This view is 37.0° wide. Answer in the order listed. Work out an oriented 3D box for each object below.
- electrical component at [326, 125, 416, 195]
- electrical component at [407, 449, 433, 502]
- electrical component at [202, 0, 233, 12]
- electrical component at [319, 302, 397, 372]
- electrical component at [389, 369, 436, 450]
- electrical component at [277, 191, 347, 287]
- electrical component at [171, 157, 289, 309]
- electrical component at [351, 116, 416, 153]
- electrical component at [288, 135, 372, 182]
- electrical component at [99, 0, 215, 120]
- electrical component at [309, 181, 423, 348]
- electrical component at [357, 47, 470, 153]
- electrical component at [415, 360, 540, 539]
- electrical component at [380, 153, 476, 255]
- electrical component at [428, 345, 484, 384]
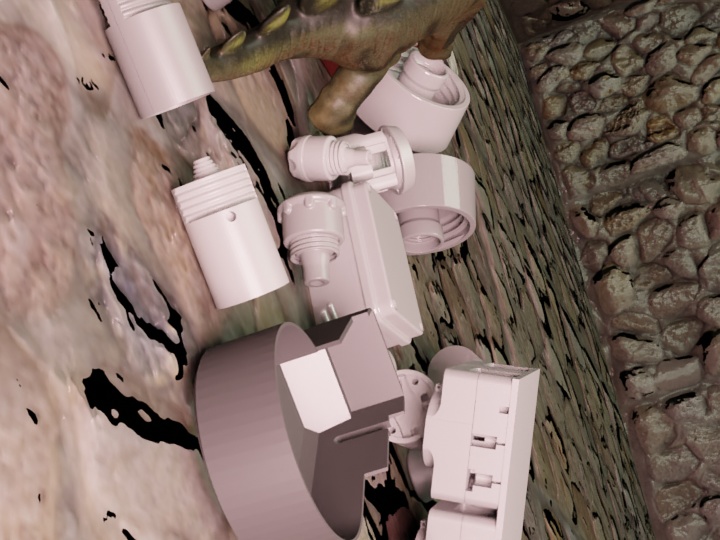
[{"bbox_3d":[0.008,-0.083,0.861,0.078,0.057,0.058,161,-88,-75],"label":"electrical component"},{"bbox_3d":[0.076,0.156,0.860,0.044,0.065,0.044,-20,90,-76],"label":"electrical component"},{"bbox_3d":[-0.086,-0.212,0.751,0.045,0.055,0.045,-19,90,-74],"label":"electrical component"},{"bbox_3d":[-0.010,0.060,0.717,0.077,0.043,0.079,-42,113,-73],"label":"electrical component"},{"bbox_3d":[0.039,0.107,0.812,0.047,0.055,0.055,47,29,-64],"label":"electrical component"},{"bbox_3d":[-0.032,-0.020,0.739,0.048,0.048,0.062,39,42,-63],"label":"electrical component"},{"bbox_3d":[-0.074,-0.024,0.598,0.043,0.043,0.081,-39,109,-74],"label":"electrical component"},{"bbox_3d":[0.033,-0.110,1.033,0.113,0.057,0.078,-87,154,-53],"label":"electrical component"},{"bbox_3d":[-0.021,-0.083,0.804,0.035,0.061,0.035,1,90,-68],"label":"electrical component"},{"bbox_3d":[-0.114,-0.127,0.581,0.043,0.043,0.081,-52,121,-72],"label":"electrical component"},{"bbox_3d":[0.000,0.000,0.795,0.078,0.057,0.113,41,34,-61],"label":"electrical component"},{"bbox_3d":[0.049,-0.164,0.978,0.108,0.060,0.108,22,35,-17],"label":"electrical component"},{"bbox_3d":[0.083,0.163,0.774,0.105,0.060,0.186,4,92,-73],"label":"electrical component"},{"bbox_3d":[0.050,-0.049,0.941,0.108,0.108,0.060,43,38,-59],"label":"electrical component"},{"bbox_3d":[0.096,0.134,0.974,0.074,0.052,0.138,40,35,-62],"label":"electrical component"}]
